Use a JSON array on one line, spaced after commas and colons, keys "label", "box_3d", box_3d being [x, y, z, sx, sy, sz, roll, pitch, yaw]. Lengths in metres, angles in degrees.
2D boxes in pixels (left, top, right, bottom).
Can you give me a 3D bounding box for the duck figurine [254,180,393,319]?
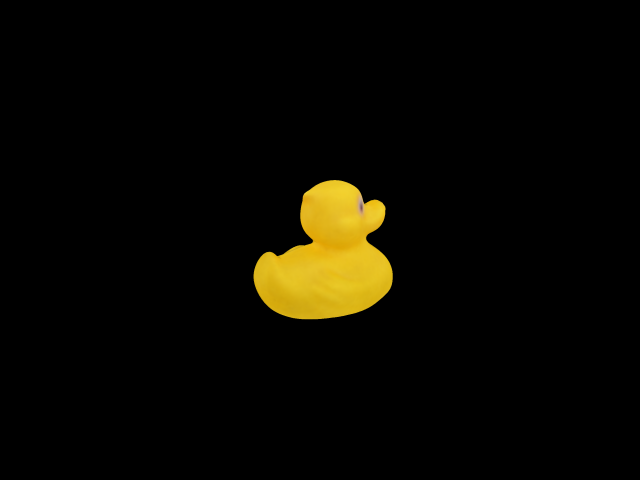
[{"label": "duck figurine", "box_3d": [0.004, 0.001, 0.400, 0.105, 0.086, 0.077, -12, 27, -24]}]
